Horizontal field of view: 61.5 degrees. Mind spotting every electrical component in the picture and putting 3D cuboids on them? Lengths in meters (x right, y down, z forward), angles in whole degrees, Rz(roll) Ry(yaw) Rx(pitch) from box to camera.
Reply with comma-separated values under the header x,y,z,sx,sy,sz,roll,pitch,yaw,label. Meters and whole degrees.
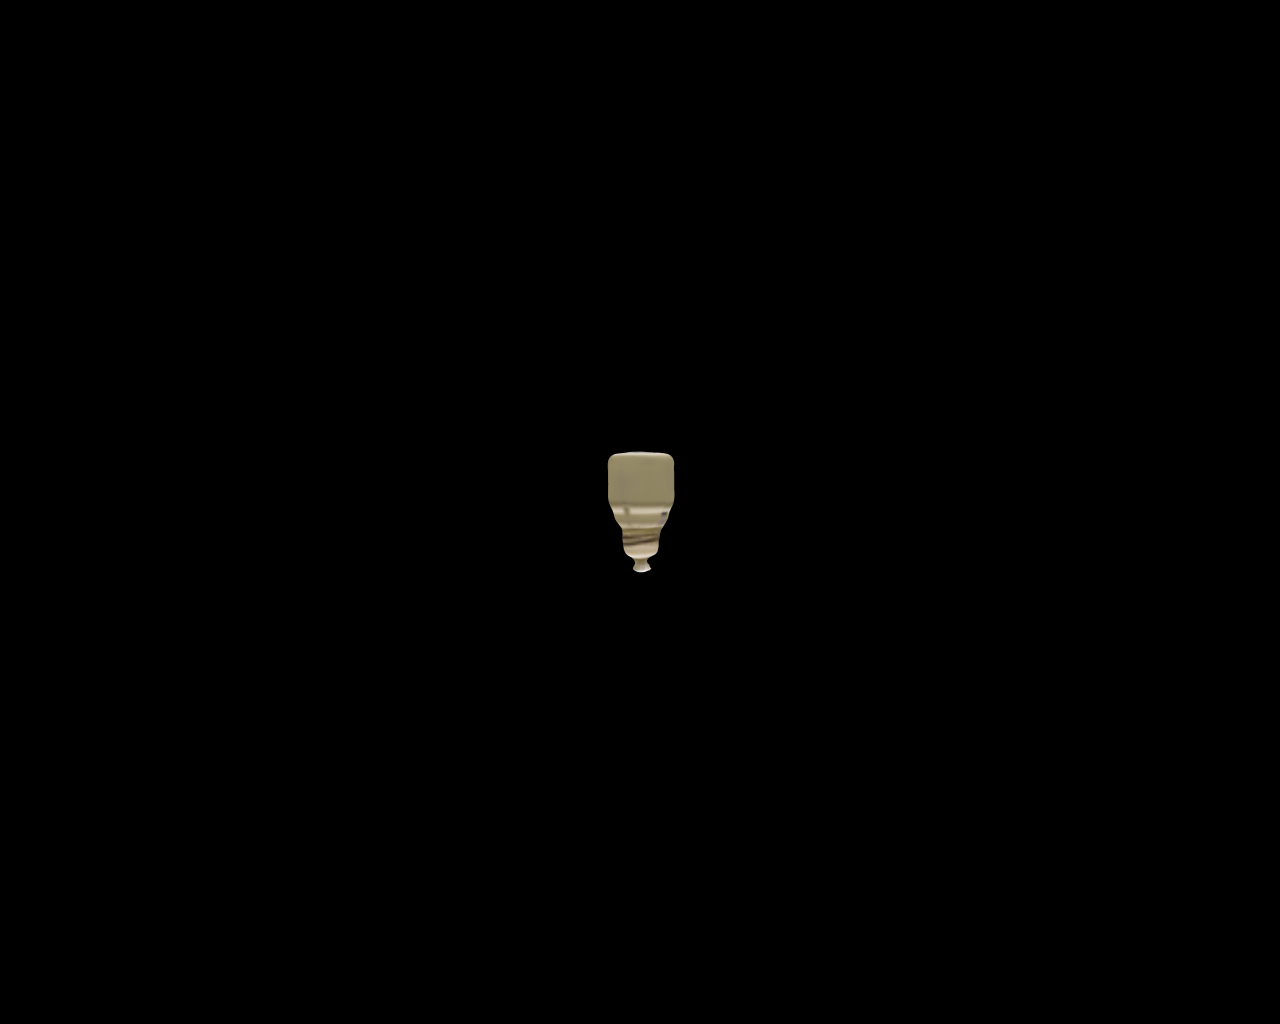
x,y,z,sx,sy,sz,roll,pitch,yaw,label
0.001,-0.003,0.650,0.040,0.078,0.040,0,2,0,electrical component
